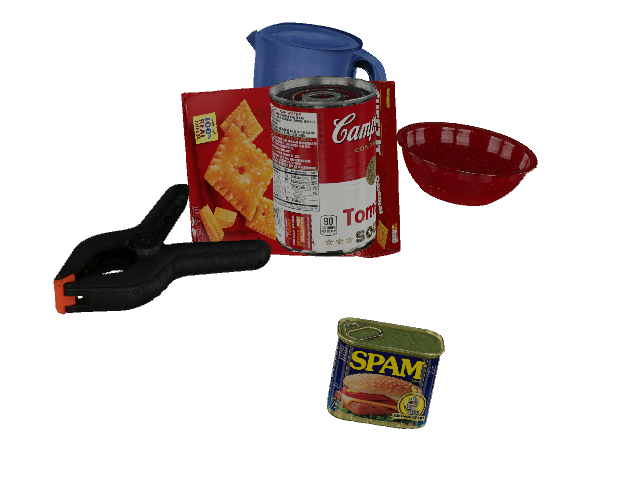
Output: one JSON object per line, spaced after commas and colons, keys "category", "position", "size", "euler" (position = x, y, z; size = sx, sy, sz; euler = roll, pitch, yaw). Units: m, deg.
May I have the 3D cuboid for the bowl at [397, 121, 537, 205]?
{"category": "bowl", "position": [0.161, -0.083, 1.214], "size": [0.162, 0.055, 0.162], "euler": [7, 25, -4]}

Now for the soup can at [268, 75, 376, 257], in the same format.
{"category": "soup can", "position": [0.002, -0.048, 0.687], "size": [0.068, 0.102, 0.068], "euler": [-1, 22, 0]}

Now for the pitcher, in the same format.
{"category": "pitcher", "position": [-0.018, -0.143, 1.342], "size": [0.144, 0.243, 0.149], "euler": [-3, 26, -22]}

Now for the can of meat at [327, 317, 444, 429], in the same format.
{"category": "can of meat", "position": [0.060, 0.127, 1.014], "size": [0.102, 0.084, 0.057], "euler": [9, 19, 0]}

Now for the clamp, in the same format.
{"category": "clamp", "position": [-0.139, 0.006, 0.845], "size": [0.171, 0.039, 0.120], "euler": [-17, 36, -31]}

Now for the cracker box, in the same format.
{"category": "cracker box", "position": [-0.032, -0.069, 1.040], "size": [0.214, 0.164, 0.071], "euler": [2, 8, 34]}
